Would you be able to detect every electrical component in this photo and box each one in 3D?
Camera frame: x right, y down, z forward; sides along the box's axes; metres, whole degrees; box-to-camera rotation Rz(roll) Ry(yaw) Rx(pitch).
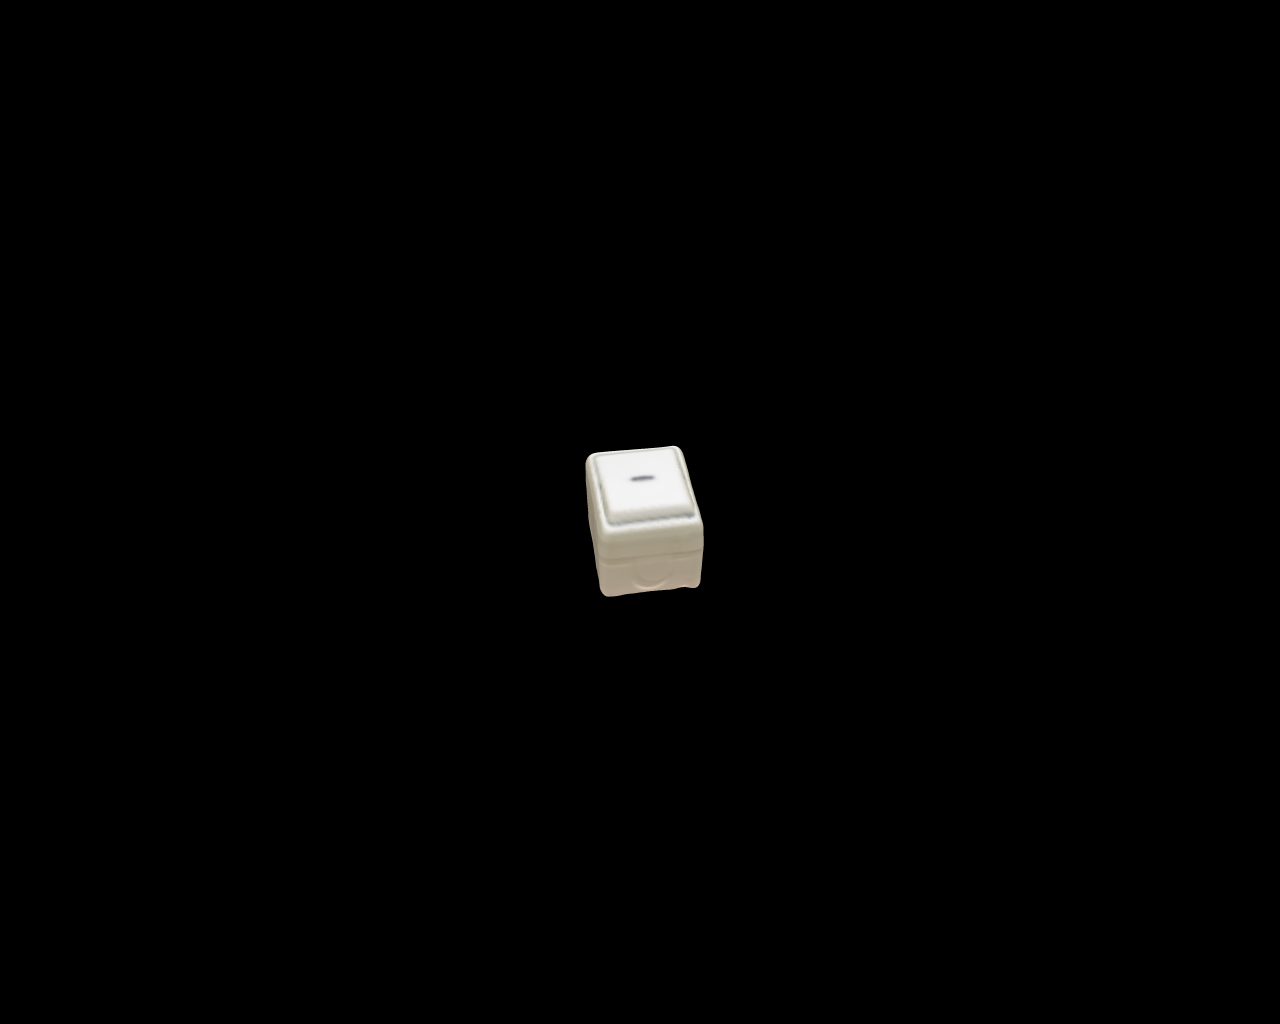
[{"bbox_3d":[0.001,-0.003,0.650,0.062,0.061,0.096,-5,40,-6],"label":"electrical component"}]
